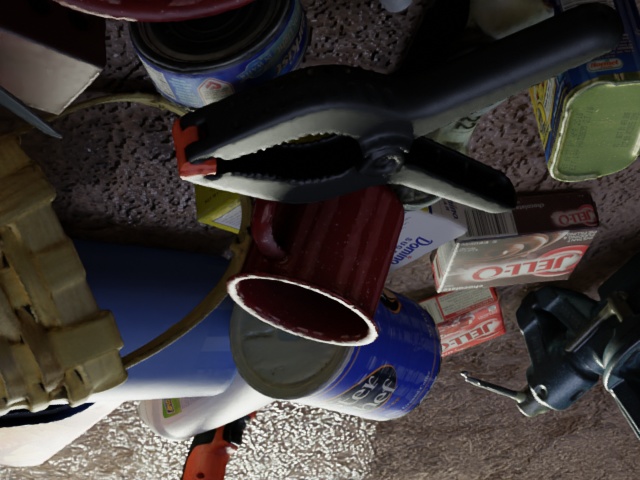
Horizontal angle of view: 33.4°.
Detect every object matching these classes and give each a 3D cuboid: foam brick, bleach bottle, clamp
[{"bbox_3d":[-0.153,-0.107,0.540,0.078,0.053,0.051,17,144,-38],"label":"foam brick"},{"bbox_3d":[-0.099,0.113,0.936,0.068,0.102,0.251,9,155,-30],"label":"bleach bottle"},{"bbox_3d":[0.033,-0.049,0.540,0.210,0.036,0.164,-9,152,-7],"label":"clamp"}]

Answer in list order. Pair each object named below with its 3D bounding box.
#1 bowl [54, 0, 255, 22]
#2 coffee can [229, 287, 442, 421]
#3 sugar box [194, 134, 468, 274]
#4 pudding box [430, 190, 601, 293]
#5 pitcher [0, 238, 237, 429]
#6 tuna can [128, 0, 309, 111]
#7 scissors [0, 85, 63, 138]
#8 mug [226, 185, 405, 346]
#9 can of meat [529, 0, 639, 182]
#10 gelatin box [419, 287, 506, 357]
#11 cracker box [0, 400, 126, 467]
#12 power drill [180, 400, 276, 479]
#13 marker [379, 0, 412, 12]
[{"bbox_3d":[-0.071,-0.164,0.448,0.162,0.055,0.162,-5,152,-3],"label":"bowl"},{"bbox_3d":[0.015,0.075,0.784,0.103,0.103,0.140,-21,156,25],"label":"coffee can"},{"bbox_3d":[0.010,-0.026,0.735,0.175,0.048,0.094,17,144,-43],"label":"sugar box"},{"bbox_3d":[0.148,0.002,0.822,0.113,0.039,0.090,-4,152,-6],"label":"pudding box"},{"bbox_3d":[-0.185,0.067,0.778,0.242,0.145,0.149,4,171,-25],"label":"pitcher"},{"bbox_3d":[-0.050,-0.107,0.528,0.086,0.086,0.033,-11,150,8],"label":"tuna can"},{"bbox_3d":[-0.219,-0.104,0.500,0.096,0.016,0.201,-15,130,39],"label":"scissors"},{"bbox_3d":[-0.004,0.001,0.621,0.093,0.081,0.117,3,153,34],"label":"mug"},{"bbox_3d":[0.149,-0.093,0.597,0.057,0.084,0.102,-7,152,0],"label":"can of meat"},{"bbox_3d":[0.117,0.074,0.943,0.089,0.030,0.073,-21,150,4],"label":"gelatin box"},{"bbox_3d":[-0.278,0.131,0.937,0.163,0.072,0.214,15,145,-34],"label":"cracker box"},{"bbox_3d":[-0.080,0.195,0.981,0.057,0.187,0.185,33,137,-30],"label":"power drill"},{"bbox_3d":[0.013,-0.152,0.527,0.020,0.020,0.121,-20,149,23],"label":"marker"}]
